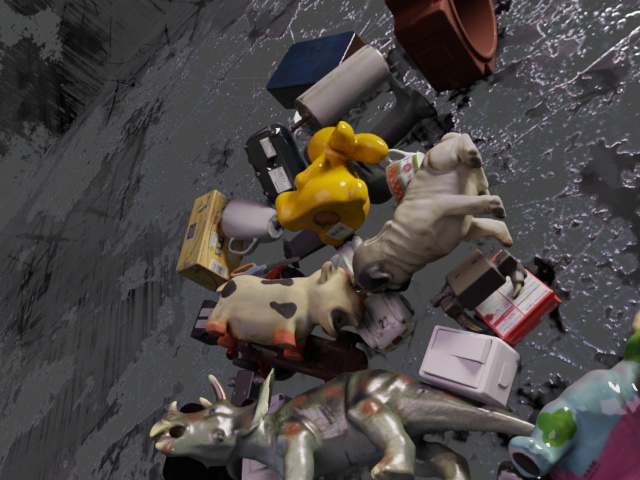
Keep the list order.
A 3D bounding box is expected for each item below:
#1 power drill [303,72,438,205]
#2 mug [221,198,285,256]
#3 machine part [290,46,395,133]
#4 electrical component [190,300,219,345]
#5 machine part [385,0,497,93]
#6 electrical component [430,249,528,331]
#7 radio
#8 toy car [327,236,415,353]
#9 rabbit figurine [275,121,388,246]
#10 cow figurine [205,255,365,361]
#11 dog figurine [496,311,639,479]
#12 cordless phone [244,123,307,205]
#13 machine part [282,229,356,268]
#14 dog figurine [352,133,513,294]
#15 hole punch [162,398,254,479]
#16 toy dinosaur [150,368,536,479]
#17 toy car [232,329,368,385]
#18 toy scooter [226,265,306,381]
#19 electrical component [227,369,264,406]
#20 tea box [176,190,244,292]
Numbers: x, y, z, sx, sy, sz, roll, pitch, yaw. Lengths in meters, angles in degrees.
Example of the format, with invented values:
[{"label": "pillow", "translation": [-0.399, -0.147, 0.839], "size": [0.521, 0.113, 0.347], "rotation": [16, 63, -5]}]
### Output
[{"label": "power drill", "translation": [0.078, -0.170, 0.884], "size": [0.207, 0.086, 0.232], "rotation": [-45, 40, 6]}, {"label": "mug", "translation": [-0.122, -0.022, 0.982], "size": [0.107, 0.080, 0.109], "rotation": [7, 63, 39]}, {"label": "machine part", "translation": [0.041, -0.270, 0.969], "size": [0.243, 0.079, 0.079], "rotation": [-41, 37, -8]}, {"label": "electrical component", "translation": [-0.193, 0.146, 0.955], "size": [0.119, 0.047, 0.075], "rotation": [-3, 59, 44]}, {"label": "machine part", "translation": [0.188, -0.342, 0.797], "size": [0.087, 0.200, 0.201], "rotation": [-14, 52, 38]}, {"label": "electrical component", "translation": [0.174, 0.053, 0.590], "size": [0.102, 0.045, 0.078], "rotation": [-45, 10, 7]}, {"label": "radio", "translation": [-0.002, -0.347, 1.112], "size": [0.230, 0.073, 0.131], "rotation": [13, 71, 49]}, {"label": "toy car", "translation": [0.063, 0.067, 0.734], "size": [0.073, 0.056, 0.202], "rotation": [-44, 39, 13]}, {"label": "rabbit figurine", "translation": [0.015, -0.102, 0.777], "size": [0.162, 0.122, 0.173], "rotation": [-49, 31, 45]}, {"label": "cow figurine", "translation": [-0.037, 0.083, 0.689], "size": [0.195, 0.085, 0.127], "rotation": [3, 62, 19]}, {"label": "dog figurine", "translation": [0.253, 0.150, 0.436], "size": [0.219, 0.191, 0.109], "rotation": [-35, 51, -24]}, {"label": "cordless phone", "translation": [-0.089, -0.132, 1.034], "size": [0.089, 0.146, 0.184], "rotation": [-25, 1, -10]}, {"label": "machine part", "translation": [-0.002, -0.003, 0.874], "size": [0.139, 0.039, 0.084], "rotation": [-28, 50, 28]}, {"label": "dog figurine", "translation": [0.117, -0.035, 0.665], "size": [0.191, 0.121, 0.172], "rotation": [-21, 46, 15]}, {"label": "hole punch", "translation": [-0.145, 0.301, 0.767], "size": [0.116, 0.092, 0.142], "rotation": [4, 58, 15]}, {"label": "toy dinosaur", "translation": [0.033, 0.203, 0.588], "size": [0.405, 0.131, 0.192], "rotation": [-14, 41, 2]}, {"label": "toy car", "translation": [-0.034, 0.149, 0.724], "size": [0.202, 0.053, 0.089], "rotation": [12, 79, 21]}, {"label": "toy scooter", "translation": [-0.087, 0.130, 0.831], "size": [0.135, 0.075, 0.184], "rotation": [-15, 55, 34]}, {"label": "electrical component", "translation": [-0.113, 0.232, 0.823], "size": [0.094, 0.021, 0.063], "rotation": [-14, 53, 40]}, {"label": "tea box", "translation": [-0.203, 0.002, 1.035], "size": [0.068, 0.098, 0.170], "rotation": [-21, 47, 35]}]
